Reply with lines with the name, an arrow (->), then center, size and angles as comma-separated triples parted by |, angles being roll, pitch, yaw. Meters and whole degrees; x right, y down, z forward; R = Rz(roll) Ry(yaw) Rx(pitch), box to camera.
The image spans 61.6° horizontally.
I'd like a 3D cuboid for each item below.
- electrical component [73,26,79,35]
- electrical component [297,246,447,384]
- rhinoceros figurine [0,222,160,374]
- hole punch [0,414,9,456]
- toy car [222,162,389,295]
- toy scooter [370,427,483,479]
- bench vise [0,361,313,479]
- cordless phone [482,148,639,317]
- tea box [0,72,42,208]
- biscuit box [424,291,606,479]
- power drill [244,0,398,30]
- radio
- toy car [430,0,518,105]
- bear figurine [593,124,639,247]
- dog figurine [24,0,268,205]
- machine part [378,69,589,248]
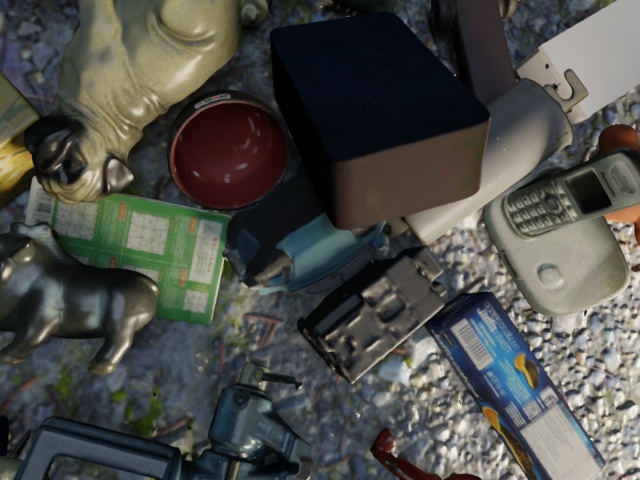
electrical component -> -0.224, -0.143, 0.495 | 0.021, 0.063, 0.094 | 9, 82, -22
electrical component -> 0.049, 0.060, 0.490 | 0.134, 0.115, 0.058 | -39, 95, -12
rhinoceros figurine -> -0.235, 0.042, 0.450 | 0.190, 0.073, 0.112 | 17, 102, -9
hole punch -> -0.299, 0.192, 0.411 | 0.092, 0.142, 0.116 | 44, 92, 0
toy car -> -0.001, -0.001, 0.494 | 0.162, 0.109, 0.102 | -38, 132, -7
toy scooter -> 0.064, 0.255, 0.488 | 0.184, 0.075, 0.135 | -36, 90, -15
bench vise -> -0.133, 0.192, 0.441 | 0.240, 0.129, 0.223 | 21, 81, -14
cordless phone -> 0.249, -0.007, 0.497 | 0.089, 0.184, 0.146 | -27, 88, -16
tea box -> -0.310, -0.060, 0.454 | 0.169, 0.098, 0.068 | -43, 90, -13
biscuit box -> 0.187, 0.147, 0.528 | 0.059, 0.063, 0.202 | -33, 89, -11
power drill -> -0.004, -0.313, 0.548 | 0.207, 0.086, 0.232 | 18, 79, -11
radio -> 0.041, -0.117, 0.467 | 0.131, 0.073, 0.230 | -13, 46, -9
toy car -> 0.176, -0.183, 0.574 | 0.089, 0.053, 0.202 | -14, 89, 0
bear figurine -> 0.362, -0.028, 0.568 | 0.196, 0.132, 0.120 | 41, 114, 27
dog figurine -> -0.136, -0.119, 0.430 | 0.172, 0.121, 0.190 | 6, 95, 11
machine part -> 0.148, -0.072, 0.516 | 0.243, 0.079, 0.079 | -36, 90, 8
